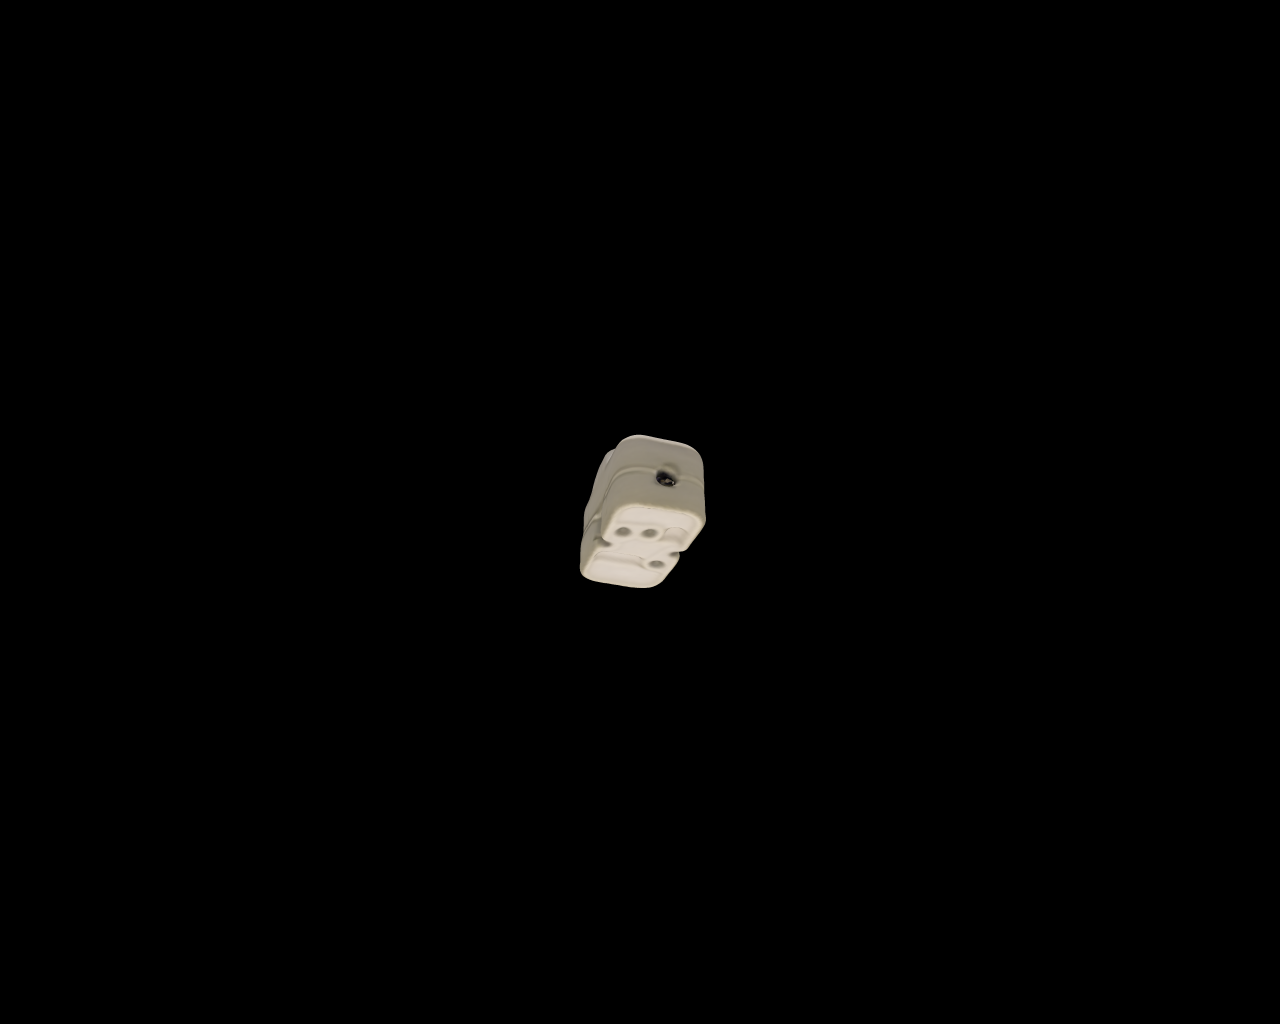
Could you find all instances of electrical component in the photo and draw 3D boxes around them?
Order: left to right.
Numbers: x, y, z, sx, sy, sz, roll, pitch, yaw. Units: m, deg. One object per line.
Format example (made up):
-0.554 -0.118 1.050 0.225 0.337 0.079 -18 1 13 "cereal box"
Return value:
0.001 -0.003 0.650 0.054 0.059 0.095 10 -34 -15 "electrical component"
